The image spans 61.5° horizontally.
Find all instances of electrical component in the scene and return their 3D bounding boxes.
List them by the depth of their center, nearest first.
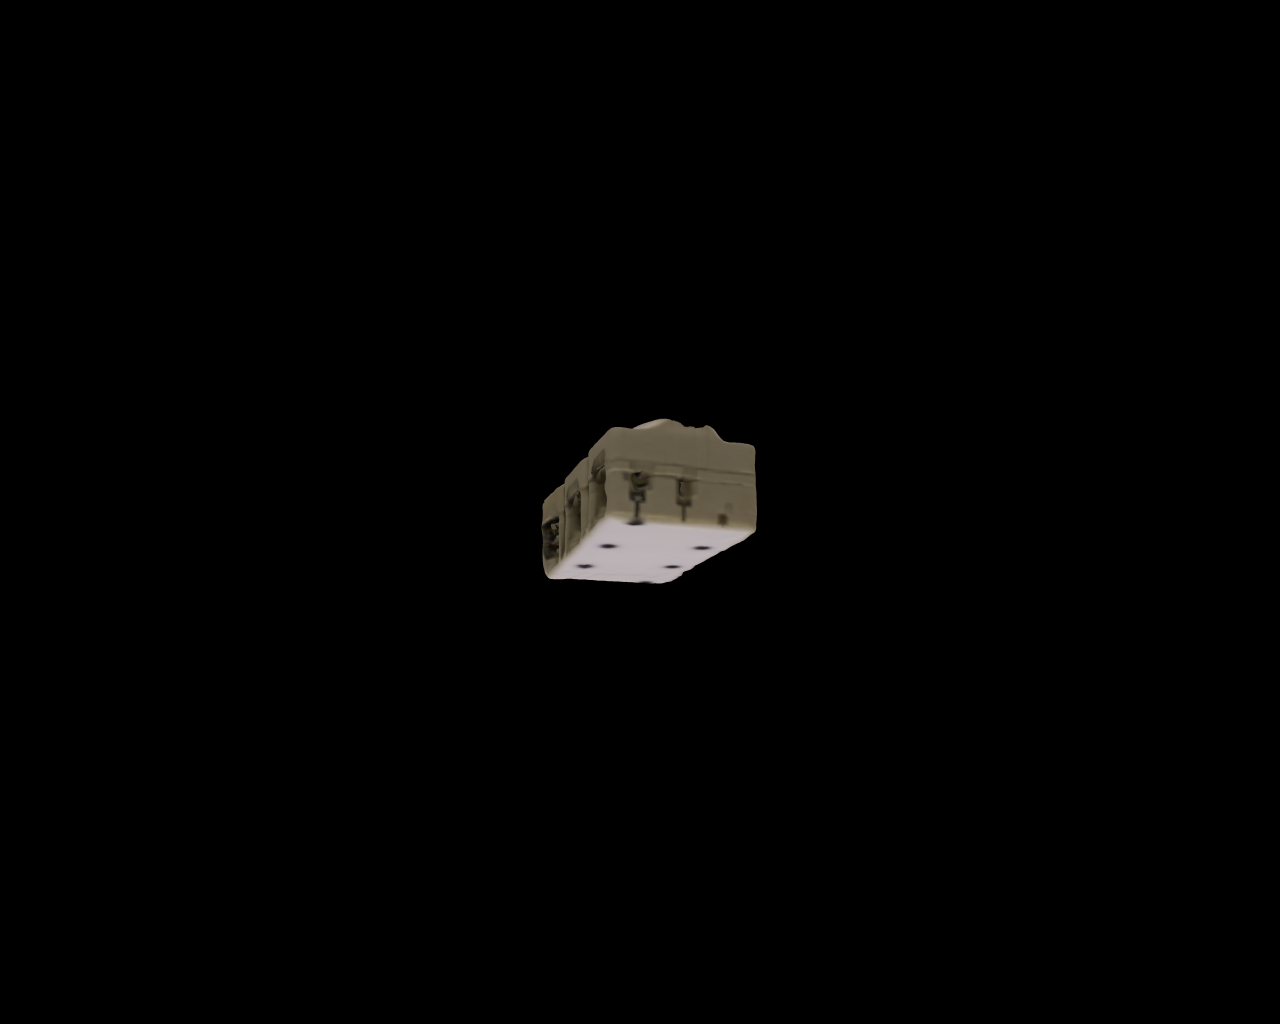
[{"bbox_3d":[0.001,-0.003,0.650,0.089,0.062,0.150,6,-17,-19],"label":"electrical component"}]
